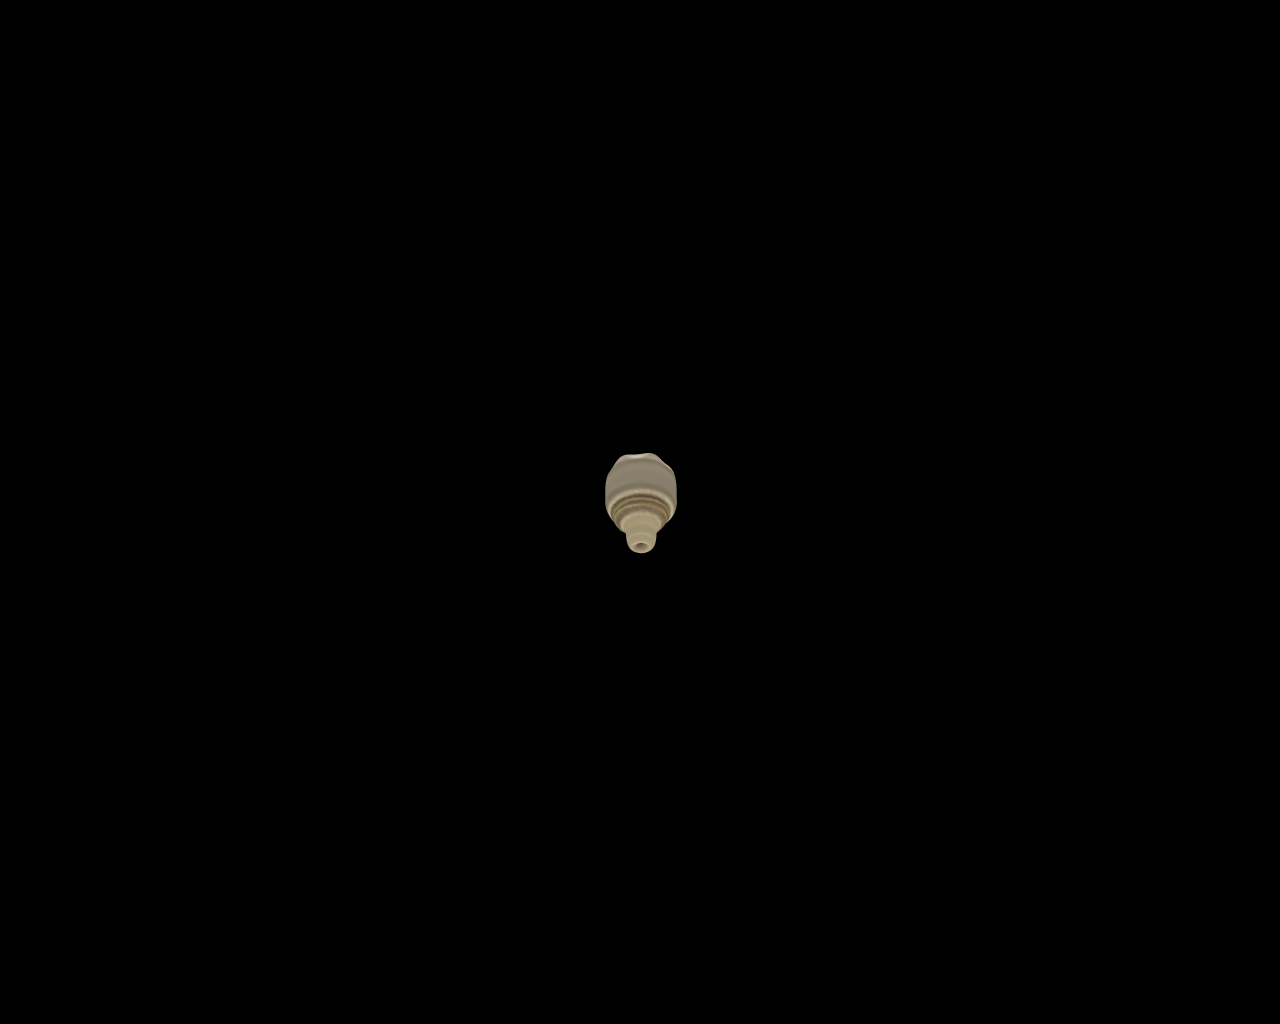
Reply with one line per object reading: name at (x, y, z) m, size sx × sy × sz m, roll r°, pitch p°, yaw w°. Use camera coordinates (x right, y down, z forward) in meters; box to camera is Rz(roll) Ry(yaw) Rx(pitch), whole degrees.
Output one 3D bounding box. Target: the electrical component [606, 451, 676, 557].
electrical component at (0.001, -0.003, 0.650) m, size 0.043 × 0.062 × 0.043 m, roll 0°, pitch -38°, yaw 0°
